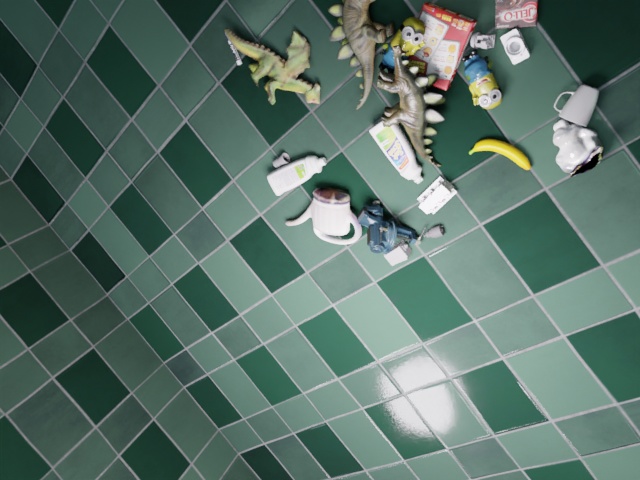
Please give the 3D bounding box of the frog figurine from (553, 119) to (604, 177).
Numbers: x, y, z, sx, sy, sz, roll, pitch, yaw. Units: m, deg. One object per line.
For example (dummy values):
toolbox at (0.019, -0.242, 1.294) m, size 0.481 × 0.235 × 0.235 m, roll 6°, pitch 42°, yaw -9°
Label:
frog figurine at (0.752, -0.278, 1.529) m, size 0.162 × 0.123 × 0.134 m, roll 63°, pitch 144°, yaw 33°

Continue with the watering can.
watering can at (0.006, -0.100, 1.994) m, size 0.349 × 0.105 × 0.220 m, roll 16°, pitch 120°, yaw 27°

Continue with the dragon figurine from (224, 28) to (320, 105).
dragon figurine at (-0.142, -0.639, 1.825) m, size 0.241 × 0.124 × 0.408 m, roll -33°, pitch 99°, yaw 18°
